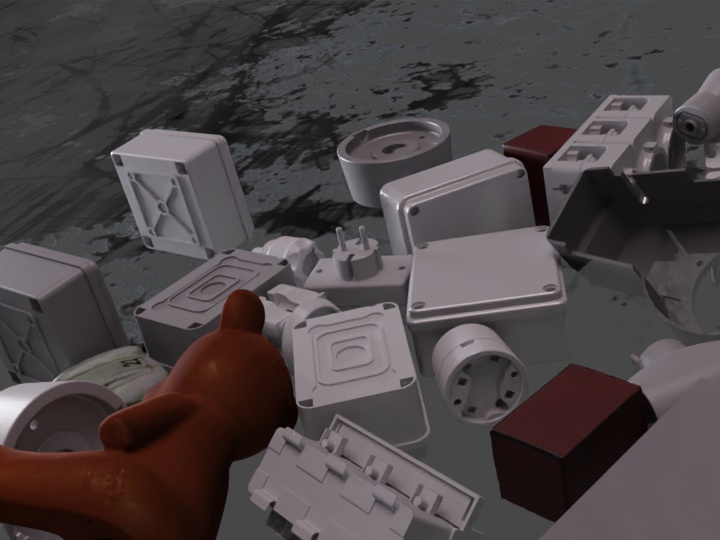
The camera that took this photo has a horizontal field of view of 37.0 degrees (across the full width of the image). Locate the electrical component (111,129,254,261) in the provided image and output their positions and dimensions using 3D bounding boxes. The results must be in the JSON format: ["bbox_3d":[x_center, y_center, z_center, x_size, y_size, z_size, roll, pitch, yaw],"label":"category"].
[{"bbox_3d":[-0.166,-0.071,1.009,0.109,0.108,0.056,11,38,38],"label":"electrical component"}]

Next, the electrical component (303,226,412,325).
[{"bbox_3d":[0.000,0.000,0.832,0.083,0.075,0.047,-2,29,20],"label":"electrical component"}]

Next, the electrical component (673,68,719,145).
[{"bbox_3d":[0.281,-0.129,0.862,0.044,0.044,0.065,17,45,44],"label":"electrical component"}]

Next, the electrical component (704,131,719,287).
[{"bbox_3d":[0.322,-0.062,0.827,0.105,0.060,0.186,-3,28,18],"label":"electrical component"}]

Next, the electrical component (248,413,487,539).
[{"bbox_3d":[-0.001,0.130,0.580,0.121,0.063,0.078,22,83,48],"label":"electrical component"}]

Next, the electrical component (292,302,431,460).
[{"bbox_3d":[-0.001,0.077,0.704,0.078,0.057,0.113,-12,27,1],"label":"electrical component"}]

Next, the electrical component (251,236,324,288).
[{"bbox_3d":[-0.065,-0.008,0.912,0.062,0.043,0.043,8,34,37],"label":"electrical component"}]

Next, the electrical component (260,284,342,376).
[{"bbox_3d":[-0.046,0.046,0.786,0.078,0.058,0.057,-33,30,-34],"label":"electrical component"}]

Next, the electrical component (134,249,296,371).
[{"bbox_3d":[-0.106,0.037,0.828,0.078,0.057,0.113,11,35,39],"label":"electrical component"}]

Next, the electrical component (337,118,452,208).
[{"bbox_3d":[0.037,-0.096,1.018,0.108,0.060,0.108,-10,27,5],"label":"electrical component"}]

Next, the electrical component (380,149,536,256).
[{"bbox_3d":[0.082,-0.044,0.879,0.113,0.078,0.057,-20,25,-13],"label":"electrical component"}]

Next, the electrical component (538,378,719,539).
[{"bbox_3d":[0.171,0.127,0.526,0.089,0.061,0.150,16,38,44],"label":"electrical component"}]

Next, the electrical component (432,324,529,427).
[{"bbox_3d":[0.076,0.066,0.696,0.055,0.055,0.047,-15,23,-4],"label":"electrical component"}]

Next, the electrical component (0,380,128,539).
[{"bbox_3d":[-0.194,0.119,0.658,0.060,0.108,0.108,0,29,37],"label":"electrical component"}]

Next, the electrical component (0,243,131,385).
[{"bbox_3d":[-0.234,0.043,0.818,0.109,0.108,0.056,12,39,40],"label":"electrical component"}]

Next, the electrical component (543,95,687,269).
[{"bbox_3d":[0.210,-0.072,0.864,0.062,0.089,0.150,6,32,33],"label":"electrical component"}]

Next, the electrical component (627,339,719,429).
[{"bbox_3d":[0.194,0.067,0.653,0.077,0.043,0.079,-19,27,-12],"label":"electrical component"}]

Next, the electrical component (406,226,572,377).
[{"bbox_3d":[0.092,0.021,0.772,0.109,0.056,0.108,-8,27,10],"label":"electrical component"}]
